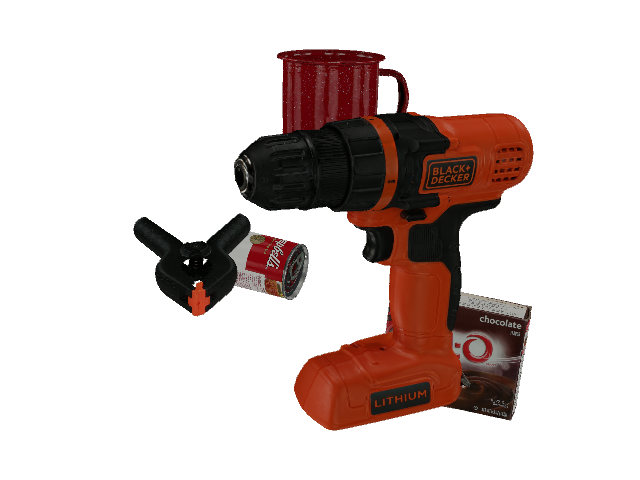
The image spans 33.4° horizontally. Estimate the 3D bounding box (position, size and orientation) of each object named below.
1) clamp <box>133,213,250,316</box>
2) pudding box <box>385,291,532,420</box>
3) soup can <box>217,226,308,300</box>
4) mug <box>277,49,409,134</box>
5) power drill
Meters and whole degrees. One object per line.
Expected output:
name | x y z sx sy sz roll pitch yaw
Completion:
clamp | -0.115 0.017 1.062 0.120 0.039 0.171 -12 33 -13
pudding box | 0.108 0.087 0.862 0.113 0.090 0.039 9 22 13
soup can | -0.074 0.026 1.267 0.102 0.068 0.068 14 5 20
mug | 0.020 -0.120 0.924 0.117 0.081 0.093 -3 17 -15
power drill | 0.032 0.017 0.622 0.184 0.188 0.057 -7 30 -26
